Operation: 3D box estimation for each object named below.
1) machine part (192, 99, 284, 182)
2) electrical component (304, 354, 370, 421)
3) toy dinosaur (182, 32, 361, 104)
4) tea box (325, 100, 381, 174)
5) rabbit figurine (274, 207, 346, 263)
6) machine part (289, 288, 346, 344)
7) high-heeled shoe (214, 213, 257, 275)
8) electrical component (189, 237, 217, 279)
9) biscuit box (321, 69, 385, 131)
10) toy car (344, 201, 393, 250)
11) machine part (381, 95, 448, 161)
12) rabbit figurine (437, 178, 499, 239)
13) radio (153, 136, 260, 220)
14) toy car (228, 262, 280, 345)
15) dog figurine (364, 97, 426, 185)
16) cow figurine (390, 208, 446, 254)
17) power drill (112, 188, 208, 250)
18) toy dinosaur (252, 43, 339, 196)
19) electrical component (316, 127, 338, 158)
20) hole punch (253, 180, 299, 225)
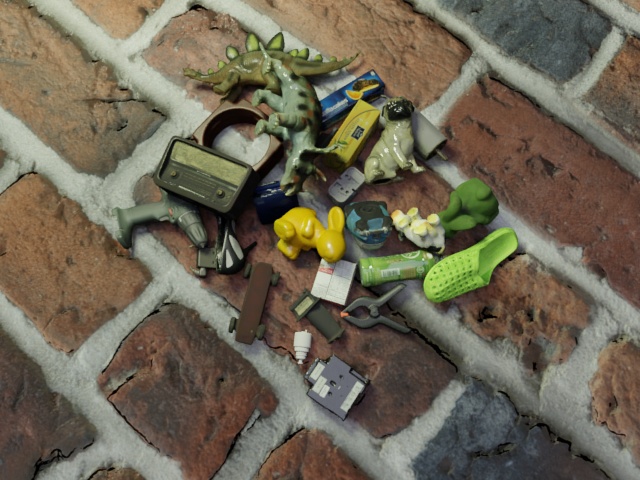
[{"bbox_3d":[-0.208,-0.243,1.384,0.201,0.087,0.201,40,80,9],"label":"machine part"},{"bbox_3d":[0.032,0.331,1.240,0.134,0.058,0.115,35,77,10],"label":"electrical component"},{"bbox_3d":[-0.127,-0.453,1.430,0.472,0.105,0.198,2,72,-3],"label":"toy dinosaur"},{"bbox_3d":[0.083,-0.259,1.374,0.068,0.098,0.169,32,77,9],"label":"tea box"},{"bbox_3d":[-0.003,-0.004,1.296,0.173,0.121,0.162,30,48,33],"label":"rabbit figurine"},{"bbox_3d":[-0.005,0.186,1.280,0.139,0.039,0.084,42,106,6],"label":"machine part"},{"bbox_3d":[-0.251,-0.036,1.304,0.145,0.086,0.248,-37,93,-42],"label":"high-heeled shoe"},{"bbox_3d":[-0.282,0.044,1.333,0.078,0.045,0.102,0,76,-28],"label":"electrical component"},{"bbox_3d":[0.073,-0.368,1.421,0.203,0.059,0.063,-33,77,-7],"label":"biscuit box"},{"bbox_3d":[0.122,-0.028,1.305,0.109,0.162,0.102,-10,119,-8],"label":"toy car"},{"bbox_3d":[0.245,-0.290,1.388,0.079,0.079,0.243,-40,77,-8],"label":"machine part"},{"bbox_3d":[0.345,-0.057,1.300,0.170,0.159,0.121,-40,87,7],"label":"rabbit figurine"},{"bbox_3d":[-0.272,-0.145,1.273,0.230,0.073,0.131,22,81,17],"label":"radio"},{"bbox_3d":[-0.158,0.150,1.295,0.089,0.053,0.202,14,72,-6],"label":"toy car"},{"bbox_3d":[0.167,-0.245,1.346,0.172,0.121,0.190,-16,78,22],"label":"dog figurine"},{"bbox_3d":[0.235,-0.022,1.303,0.068,0.167,0.098,-43,119,-12],"label":"cow figurine"},{"bbox_3d":[-0.399,-0.050,1.329,0.207,0.086,0.232,-23,66,2],"label":"power drill"},{"bbox_3d":[-0.056,-0.311,1.292,0.192,0.131,0.405,14,60,-31],"label":"toy dinosaur"},{"bbox_3d":[0.009,-0.255,1.394,0.021,0.063,0.094,40,89,-28],"label":"electrical component"},{"bbox_3d":[-0.108,-0.096,1.331,0.142,0.115,0.092,-11,83,-1],"label":"hole punch"}]
